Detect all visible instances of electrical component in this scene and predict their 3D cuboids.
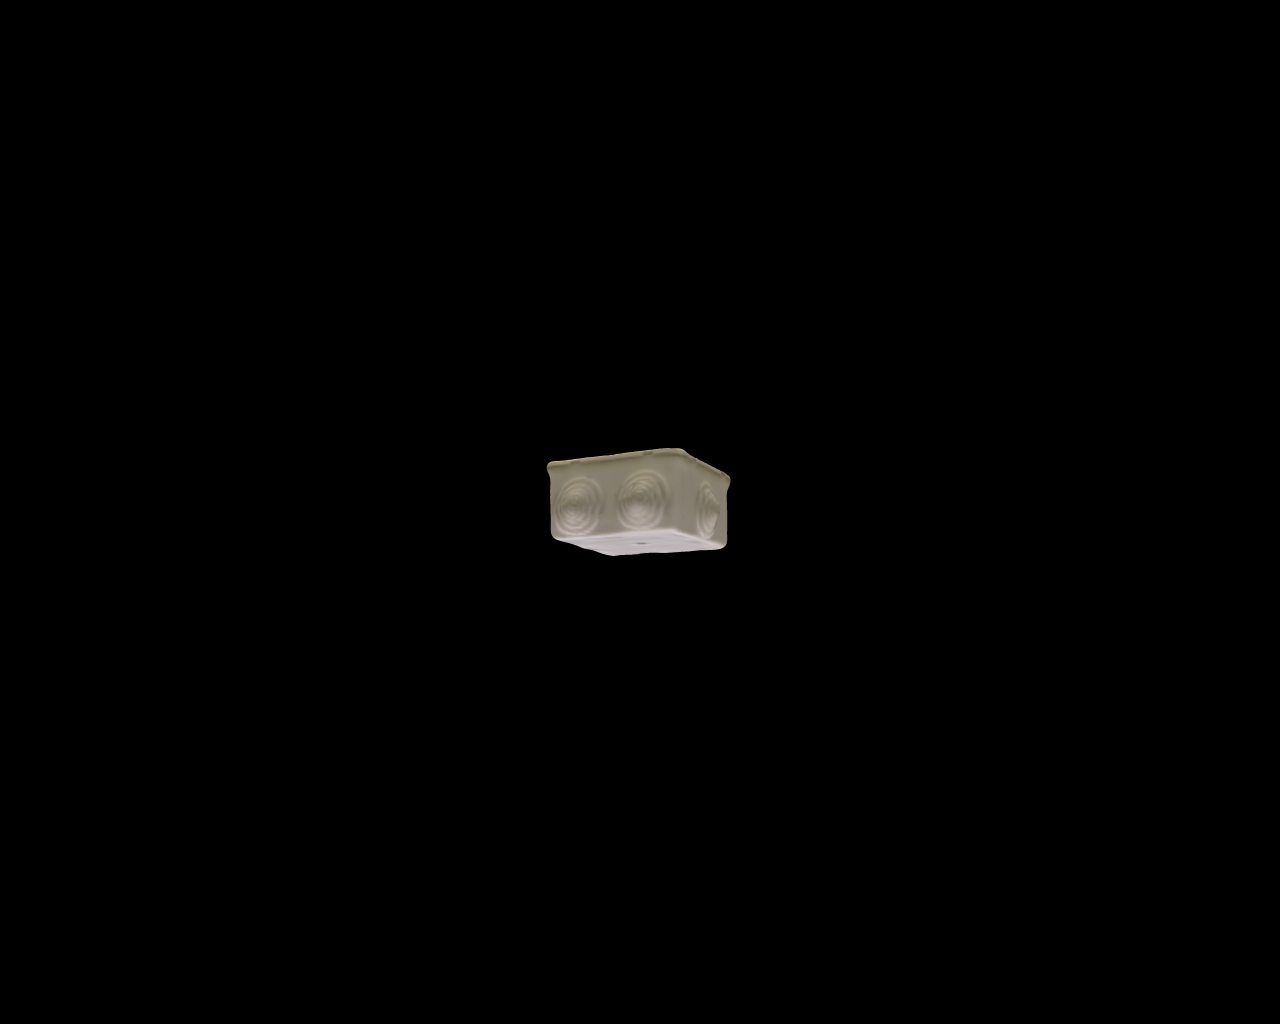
[{"bbox_3d":[0.001,-0.003,0.650,0.100,0.048,0.099,-5,-11,24],"label":"electrical component"}]
